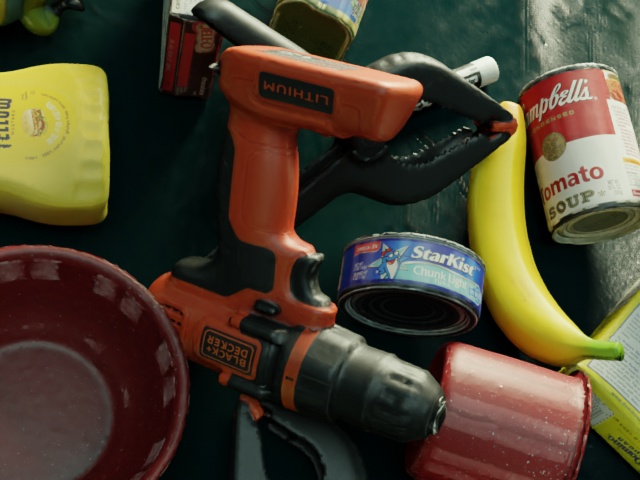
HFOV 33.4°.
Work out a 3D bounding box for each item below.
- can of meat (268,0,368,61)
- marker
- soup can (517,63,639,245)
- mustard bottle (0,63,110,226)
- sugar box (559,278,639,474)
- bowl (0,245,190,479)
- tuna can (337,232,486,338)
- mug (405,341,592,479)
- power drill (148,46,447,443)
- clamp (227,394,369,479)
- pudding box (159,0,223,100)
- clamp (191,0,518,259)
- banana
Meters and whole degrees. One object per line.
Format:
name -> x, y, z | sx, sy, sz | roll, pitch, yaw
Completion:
can of meat -> 0.001, -0.154, 0.684 | 0.057, 0.102, 0.084 | 22, 66, -5
marker -> 0.068, -0.097, 0.721 | 0.121, 0.020, 0.020 | -23, 75, -21
soup can -> 0.174, -0.055, 0.702 | 0.068, 0.069, 0.102 | -3, 69, -15
mustard bottle -> -0.219, -0.057, 0.614 | 0.191, 0.058, 0.096 | 0, 69, -13
sugar box -> 0.235, 0.061, 0.681 | 0.093, 0.048, 0.176 | 45, 62, 7
bowl -> -0.153, 0.086, 0.567 | 0.162, 0.055, 0.162 | 6, 62, -12
tuna can -> 0.053, 0.028, 0.628 | 0.086, 0.086, 0.033 | 13, 67, -8
mug -> 0.094, 0.118, 0.607 | 0.081, 0.093, 0.117 | 18, 101, -1
power drill -> -0.004, 0.001, 0.564 | 0.185, 0.057, 0.188 | 18, 105, 21
clamp -> -0.004, 0.163, 0.584 | 0.120, 0.039, 0.171 | -36, 74, -30
pudding box -> -0.077, -0.159, 0.673 | 0.039, 0.090, 0.113 | 4, 67, -12
clamp -> 0.018, -0.055, 0.647 | 0.209, 0.036, 0.165 | 1, 108, -20
banana -> 0.127, 0.004, 0.670 | 0.070, 0.037, 0.198 | -28, 57, 19
